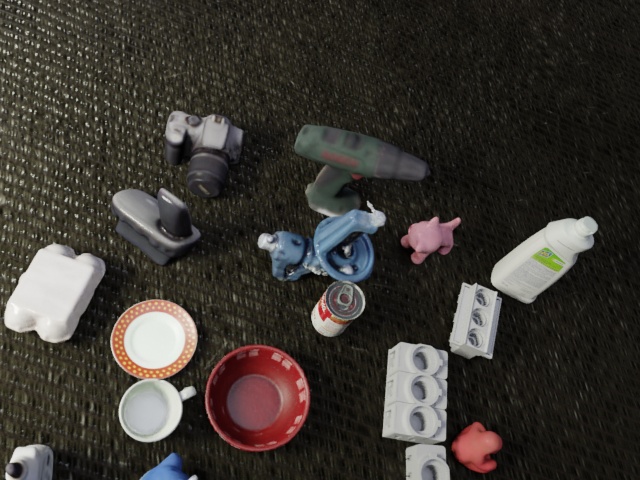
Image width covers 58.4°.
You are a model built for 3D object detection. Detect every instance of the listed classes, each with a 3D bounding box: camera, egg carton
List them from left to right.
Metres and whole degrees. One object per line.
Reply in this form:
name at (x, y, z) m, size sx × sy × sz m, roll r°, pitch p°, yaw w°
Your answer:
egg carton at (-0.404, 0.080, 0.878) m, size 0.107 × 0.069 × 0.150 m, roll 20°, pitch 61°, yaw -6°
camera at (-0.212, -0.155, 1.031) m, size 0.143 × 0.100 × 0.137 m, roll 11°, pitch 62°, yaw -11°

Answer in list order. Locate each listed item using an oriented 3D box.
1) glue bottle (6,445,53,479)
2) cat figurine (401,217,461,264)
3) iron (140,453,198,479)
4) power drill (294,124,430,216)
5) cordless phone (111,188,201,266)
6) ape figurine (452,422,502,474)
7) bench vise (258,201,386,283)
glue bottle at (-0.371, 0.294, 0.723) m, size 0.037 × 0.173 × 0.078 m, roll 3°, pitch 64°, yaw -14°
cat figurine at (0.209, -0.009, 1.071) m, size 0.128 × 0.117 × 0.067 m, roll -22°, pitch 72°, yaw -24°
iron at (-0.239, 0.402, 0.726) m, size 0.118 × 0.141 × 0.259 m, roll 38°, pitch 61°, yaw 5°
power drill at (0.057, -0.117, 1.028) m, size 0.230 × 0.208 × 0.076 m, roll 21°, pitch 61°, yaw -5°
cordless phone at (-0.262, -0.051, 0.917) m, size 0.147 × 0.185 × 0.094 m, roll 33°, pitch 60°, yaw 2°
ape figurine at (0.263, 0.336, 0.933) m, size 0.076 × 0.092 × 0.078 m, roll 11°, pitch 62°, yaw -11°
bench vise at (0.012, 0.014, 0.944) m, size 0.208 × 0.219 × 0.121 m, roll -10°, pitch 68°, yaw -20°
